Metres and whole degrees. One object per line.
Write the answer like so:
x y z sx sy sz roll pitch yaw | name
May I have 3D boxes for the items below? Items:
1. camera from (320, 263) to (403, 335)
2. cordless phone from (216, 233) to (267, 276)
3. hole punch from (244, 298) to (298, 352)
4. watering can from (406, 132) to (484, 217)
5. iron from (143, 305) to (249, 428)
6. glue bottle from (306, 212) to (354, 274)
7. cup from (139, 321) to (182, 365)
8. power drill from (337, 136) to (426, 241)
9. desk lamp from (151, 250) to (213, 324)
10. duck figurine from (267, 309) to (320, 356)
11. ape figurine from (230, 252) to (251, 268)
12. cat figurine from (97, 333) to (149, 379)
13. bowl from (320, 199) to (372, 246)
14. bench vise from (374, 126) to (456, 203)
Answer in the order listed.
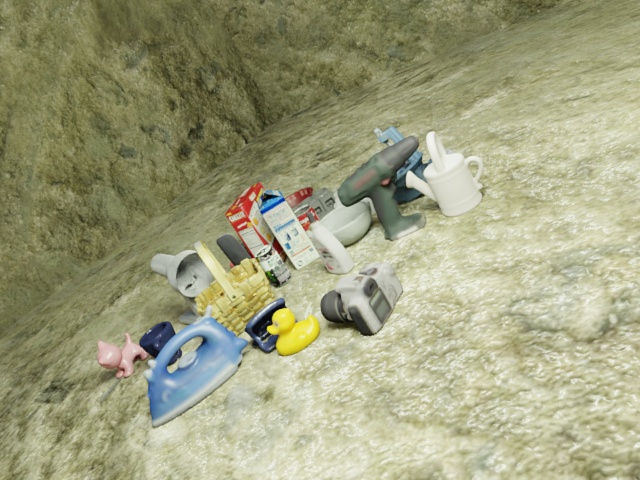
0.071 0.110 1.138 0.136 0.101 0.143 -12 27 42 | camera
-0.243 0.074 1.546 0.147 0.185 0.094 -27 21 12 | cordless phone
-0.116 0.179 1.258 0.109 0.091 0.100 -38 21 -17 | hole punch
0.283 -0.156 1.321 0.173 0.194 0.101 -29 20 7 | watering can
-0.288 0.264 1.227 0.259 0.142 0.118 -40 22 -22 | iron
0.013 0.005 1.362 0.077 0.173 0.037 -5 33 50 | glue bottle
-0.386 0.269 1.425 0.092 0.095 0.117 -34 20 -8 | cup
0.168 -0.113 1.365 0.229 0.209 0.075 -26 21 15 | power drill
-0.360 0.125 1.552 0.202 0.214 0.118 -7 31 49 | desk lamp
-0.059 0.178 1.183 0.104 0.086 0.077 -30 20 4 | duck figurine
-0.242 0.054 1.730 0.076 0.092 0.077 -43 23 -28 | ape figurine
-0.538 0.304 1.526 0.067 0.118 0.128 -15 26 37 | cat figurine
0.073 -0.034 1.510 0.167 0.075 0.167 -27 20 11 | bowl
0.244 -0.214 1.477 0.207 0.220 0.121 -23 22 22 | bench vise
